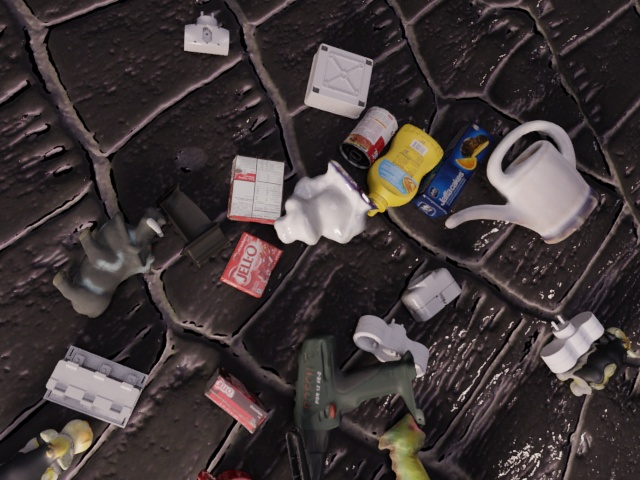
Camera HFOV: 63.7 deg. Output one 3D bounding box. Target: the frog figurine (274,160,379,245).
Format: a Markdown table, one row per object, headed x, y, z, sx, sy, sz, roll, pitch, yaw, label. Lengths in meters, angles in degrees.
| x | y | z | sx | sy | sz | roll | pitch | yaw | label |
| --- | --- | --- | --- | --- | --- | --- | --- | --- | --- |
| 0.003 | -0.045 | 0.888 | 0.159 | 0.124 | 0.136 | -41 | 105 | 3 | frog figurine |

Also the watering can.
| x | y | z | sx | sy | sz | roll | pitch | yaw | label |
| --- | --- | --- | --- | --- | --- | --- | --- | --- | --- |
| 0.402 | -0.082 | 0.997 | 0.224 | 0.103 | 0.352 | 45 | 70 | -3 | watering can |

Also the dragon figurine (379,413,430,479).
| x | y | z | sx | sy | sz | roll | pitch | yaw | label |
| --- | --- | --- | --- | --- | --- | --- | --- | --- | --- |
| 0.125 | 0.491 | 0.806 | 0.243 | 0.120 | 0.416 | 14 | 71 | 6 | dragon figurine |
